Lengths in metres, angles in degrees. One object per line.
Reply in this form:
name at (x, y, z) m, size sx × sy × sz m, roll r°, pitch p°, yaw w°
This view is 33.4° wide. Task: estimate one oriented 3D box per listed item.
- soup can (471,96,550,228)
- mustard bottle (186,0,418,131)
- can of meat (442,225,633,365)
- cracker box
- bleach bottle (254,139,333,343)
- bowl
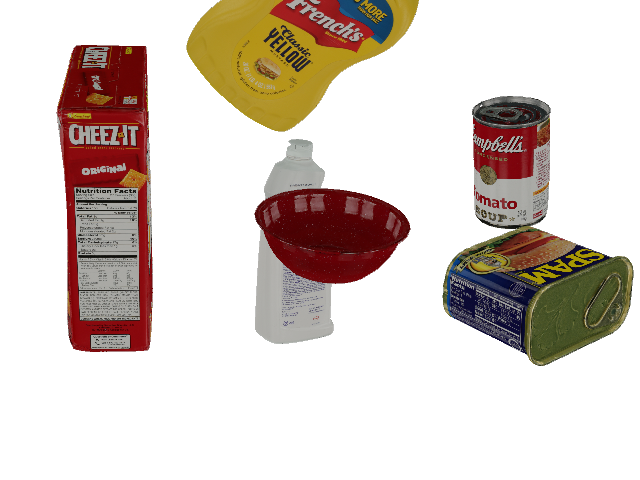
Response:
soup can at (0.171, -0.070, 0.958) m, size 0.068 × 0.102 × 0.068 m, roll -4°, pitch 29°, yaw 2°
mustard bottle at (0.006, -0.154, 0.690) m, size 0.096 × 0.058 × 0.192 m, roll 41°, pitch -53°, yaw -19°
can of meat at (0.146, 0.033, 0.726) m, size 0.101 × 0.057 × 0.084 m, roll -18°, pitch 28°, yaw -33°
cracker box at (-0.178, -0.038, 0.896) m, size 0.072 × 0.214 × 0.164 m, roll -1°, pitch 27°, yaw -9°
bleach bottle at (-0.026, -0.001, 1.325) m, size 0.102 × 0.251 × 0.068 m, roll -8°, pitch 22°, yaw -33°
bowl at (0.010, 0.000, 1.114) m, size 0.162 × 0.055 × 0.162 m, roll 4°, pitch 25°, yaw -2°
